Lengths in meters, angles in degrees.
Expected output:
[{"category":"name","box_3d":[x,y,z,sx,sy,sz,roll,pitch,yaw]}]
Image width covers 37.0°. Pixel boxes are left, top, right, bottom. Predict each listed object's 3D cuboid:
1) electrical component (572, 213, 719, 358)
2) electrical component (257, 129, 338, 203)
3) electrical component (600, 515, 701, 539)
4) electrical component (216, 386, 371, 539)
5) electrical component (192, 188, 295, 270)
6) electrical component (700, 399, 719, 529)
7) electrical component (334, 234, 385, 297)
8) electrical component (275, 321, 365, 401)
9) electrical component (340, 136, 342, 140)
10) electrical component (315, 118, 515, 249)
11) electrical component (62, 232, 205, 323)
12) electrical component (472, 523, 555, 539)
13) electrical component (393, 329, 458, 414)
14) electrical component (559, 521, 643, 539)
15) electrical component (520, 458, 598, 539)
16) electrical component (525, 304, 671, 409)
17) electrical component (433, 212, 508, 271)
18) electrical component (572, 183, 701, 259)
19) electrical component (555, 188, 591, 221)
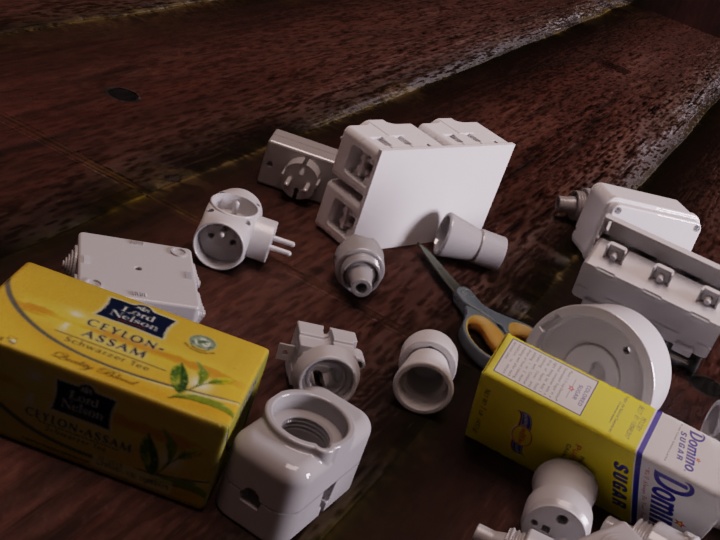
[{"category":"electrical component","box_3d":[0.242,0.016,0.880,0.121,0.078,0.063,27,49,16]},{"category":"electrical component","box_3d":[-0.056,-0.093,1.050,0.083,0.047,0.075,19,26,0]},{"category":"electrical component","box_3d":[0.185,0.181,0.692,0.062,0.048,0.048,26,27,28]},{"category":"electrical component","box_3d":[-0.038,0.113,0.656,0.054,0.059,0.095,29,28,20]},{"category":"electrical component","box_3d":[-0.094,-0.030,0.909,0.079,0.044,0.077,19,26,-2]},{"category":"electrical component","box_3d":[0.298,0.154,0.806,0.074,0.052,0.138,22,26,6]},{"category":"electrical component","box_3d":[0.000,0.000,0.915,0.043,0.043,0.062,14,28,-10]},{"category":"electrical component","box_3d":[-0.026,0.068,0.766,0.066,0.048,0.055,13,19,-13]},{"category":"electrical component","box_3d":[0.009,-0.126,1.156,0.083,0.047,0.076,-8,37,-43]},{"category":"electrical component","box_3d":[0.052,-0.085,1.041,0.186,0.105,0.060,-9,38,-43]},{"category":"electrical component","box_3d":[-0.163,0.018,0.767,0.100,0.048,0.099,9,28,-19]},{"category":"electrical component","box_3d":[0.099,0.174,0.658,0.061,0.035,0.035,24,27,14]},{"category":"electrical component","box_3d":[0.050,0.075,0.803,0.045,0.045,0.055,19,26,1]},{"category":"electrical component","box_3d":[0.141,0.196,0.574,0.048,0.099,0.099,-13,39,-27]},{"category":"electrical component","box_3d":[0.130,0.156,0.702,0.045,0.045,0.055,23,27,8]},{"category":"electrical component","box_3d":[0.185,0.077,0.824,0.108,0.108,0.060,35,24,29]},{"category":"electrical component","box_3d":[0.109,-0.025,1.037,0.065,0.044,0.044,19,26,-11]},{"category":"electrical component","box_3d":[0.294,-0.039,1.144,0.113,0.078,0.057,11,24,-16]},{"category":"electrical component","box_3d":[0.253,-0.072,1.219,0.062,0.048,0.048,6,28,-10]}]
